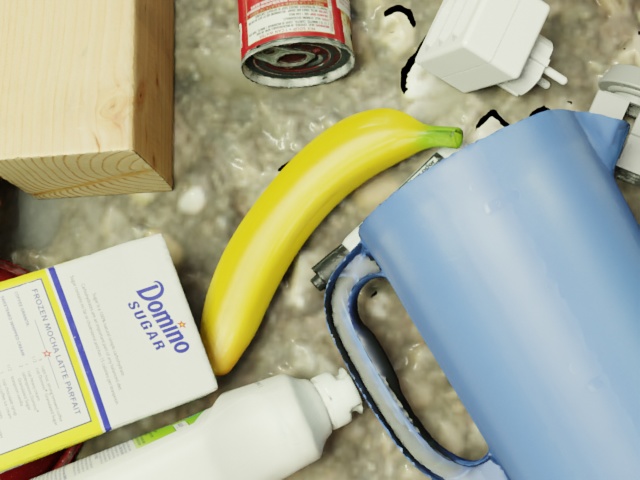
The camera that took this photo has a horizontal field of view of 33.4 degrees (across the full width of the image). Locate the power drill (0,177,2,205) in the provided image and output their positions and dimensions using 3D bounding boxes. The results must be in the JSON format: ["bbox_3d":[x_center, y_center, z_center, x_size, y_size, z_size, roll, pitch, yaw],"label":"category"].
[{"bbox_3d":[-0.274,-0.002,0.600,0.188,0.184,0.057,-15,116,8],"label":"power drill"}]

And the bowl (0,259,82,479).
[{"bbox_3d":[-0.203,0.078,0.587,0.162,0.055,0.162,5,73,-17],"label":"bowl"}]

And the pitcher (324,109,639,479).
[{"bbox_3d":[0.121,0.070,0.545,0.144,0.149,0.243,-20,77,-33],"label":"pitcher"}]

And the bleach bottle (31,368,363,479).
[{"bbox_3d":[-0.092,0.131,0.553,0.250,0.103,0.068,-23,94,-13],"label":"bleach bottle"}]

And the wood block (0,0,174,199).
[{"bbox_3d":[-0.140,-0.137,0.640,0.091,0.090,0.206,-3,78,7],"label":"wood block"}]

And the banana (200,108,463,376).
[{"bbox_3d":[-0.010,-0.011,0.612,0.198,0.037,0.070,-46,42,2],"label":"banana"}]

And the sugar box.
[{"bbox_3d":[-0.151,0.067,0.552,0.176,0.048,0.093,-17,83,-27],"label":"sugar box"}]

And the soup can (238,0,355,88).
[{"bbox_3d":[-0.017,-0.151,0.637,0.068,0.068,0.102,-6,77,6],"label":"soup can"}]

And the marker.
[{"bbox_3d":[0.041,-0.014,0.624,0.121,0.020,0.020,-43,76,-3],"label":"marker"}]
